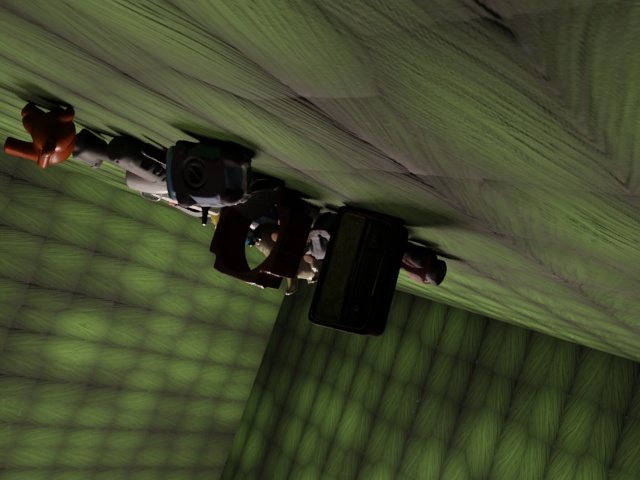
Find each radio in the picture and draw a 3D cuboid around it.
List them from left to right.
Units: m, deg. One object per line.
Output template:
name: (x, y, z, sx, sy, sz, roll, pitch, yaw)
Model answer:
radio: (0.075, 0.061, 1.001, 0.131, 0.229, 0.073, 13, 175, 28)

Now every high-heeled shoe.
high-heeled shoe: (-0.163, -0.115, 1.081, 0.249, 0.145, 0.086, -17, 147, 30)

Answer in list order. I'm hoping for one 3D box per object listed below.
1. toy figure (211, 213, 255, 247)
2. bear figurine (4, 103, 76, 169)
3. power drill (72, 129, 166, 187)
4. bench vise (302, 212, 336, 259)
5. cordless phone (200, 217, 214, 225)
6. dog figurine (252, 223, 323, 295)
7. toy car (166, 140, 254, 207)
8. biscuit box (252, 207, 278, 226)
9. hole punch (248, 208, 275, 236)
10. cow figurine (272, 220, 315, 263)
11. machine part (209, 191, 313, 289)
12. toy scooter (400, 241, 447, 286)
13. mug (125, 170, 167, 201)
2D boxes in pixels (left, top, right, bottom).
toy figure: (-0.234, -0.034, 1.431, 0.089, 0.082, 0.180, 42, 172, 24)
bear figurine: (-0.540, -0.208, 1.040, 0.132, 0.120, 0.196, 25, 172, -17)
power drill: (-0.429, -0.173, 1.201, 0.207, 0.086, 0.232, 22, 176, 17)
bench vise: (0.077, 0.054, 1.148, 0.224, 0.129, 0.240, -14, 120, 24)
cordless phone: (-0.249, -0.089, 1.549, 0.146, 0.088, 0.184, 26, 160, -38)
dog figurine: (-0.062, 0.024, 1.354, 0.172, 0.190, 0.121, -24, 178, -19)
toy car: (-0.168, -0.110, 0.883, 0.162, 0.109, 0.103, 4, -168, 24)
biscuit box: (-0.090, -0.044, 1.419, 0.203, 0.059, 0.062, 18, 175, 11)
hole punch: (-0.175, -0.083, 1.283, 0.116, 0.092, 0.142, 49, -179, 7)
cow figurine: (-0.003, -0.004, 1.303, 0.195, 0.085, 0.127, 30, -142, 12)
machine part: (-0.123, -0.009, 1.117, 0.202, 0.201, 0.087, 15, 176, 38)
toy scooter: (0.202, 0.045, 1.221, 0.135, 0.075, 0.183, 15, 170, 37)
mug: (-0.411, -0.143, 1.325, 0.107, 0.109, 0.081, 14, -149, 12)
